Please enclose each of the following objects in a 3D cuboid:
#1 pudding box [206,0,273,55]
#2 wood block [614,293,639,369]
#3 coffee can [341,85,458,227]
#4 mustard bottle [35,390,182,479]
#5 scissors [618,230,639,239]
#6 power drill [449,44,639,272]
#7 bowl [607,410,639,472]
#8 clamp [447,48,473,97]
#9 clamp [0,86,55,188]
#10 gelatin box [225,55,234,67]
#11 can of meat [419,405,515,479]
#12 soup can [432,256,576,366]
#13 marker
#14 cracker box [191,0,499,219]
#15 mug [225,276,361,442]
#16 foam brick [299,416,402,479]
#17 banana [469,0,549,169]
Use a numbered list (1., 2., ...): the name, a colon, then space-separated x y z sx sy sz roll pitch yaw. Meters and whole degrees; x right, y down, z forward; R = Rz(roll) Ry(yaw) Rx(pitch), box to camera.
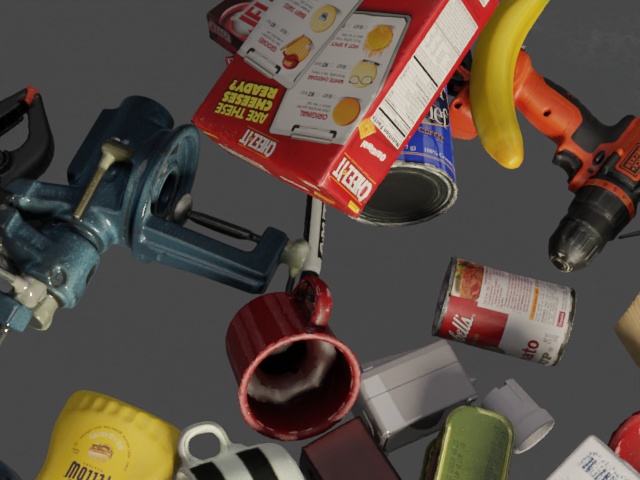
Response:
1. pudding box: -0.034 -0.204 0.981 0.090 0.039 0.113 39 64 20
2. wood block: 0.363 0.053 0.873 0.205 0.091 0.090 -21 65 -15
3. coffee can: 0.063 -0.097 0.926 0.102 0.103 0.140 1 61 -4
4. mustard bottle: -0.178 0.208 0.763 0.096 0.058 0.191 21 62 11
5. scissors: 0.369 -0.032 0.956 0.202 0.016 0.096 -9 16 17
6. power drill: 0.205 -0.079 0.956 0.188 0.057 0.184 37 64 13
7. bowl: 0.281 0.203 0.802 0.162 0.055 0.162 2 61 -4
8. clamp: 0.079 -0.219 1.033 0.210 0.036 0.164 40 68 20
9. clamp: -0.271 -0.053 0.915 0.120 0.039 0.171 29 66 0
10. gelatin box: -0.042 -0.134 0.981 0.073 0.030 0.089 -14 62 -11
11. can of meat: 0.105 0.181 0.785 0.057 0.084 0.102 14 61 4
12. soup can: 0.148 0.058 0.867 0.102 0.068 0.068 15 61 3
13. marker: -0.006 0.001 0.914 0.020 0.020 0.121 6 61 -1
14. cracker box: 0.020 -0.144 0.865 0.164 0.072 0.213 29 84 41
15. mug: -0.021 0.081 0.806 0.093 0.117 0.081 11 21 -23
16. foam brick: 0.027 0.183 0.797 0.051 0.053 0.078 -27 65 -18
17. banana: 0.161 -0.147 0.922 0.037 0.070 0.197 33 64 -35
